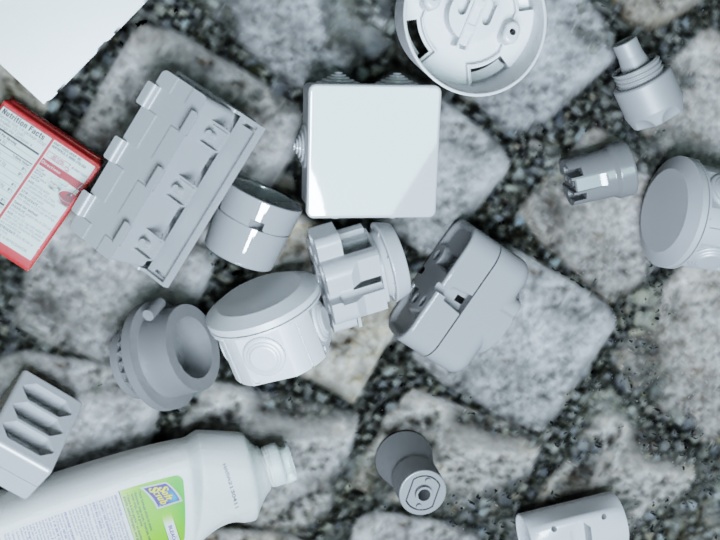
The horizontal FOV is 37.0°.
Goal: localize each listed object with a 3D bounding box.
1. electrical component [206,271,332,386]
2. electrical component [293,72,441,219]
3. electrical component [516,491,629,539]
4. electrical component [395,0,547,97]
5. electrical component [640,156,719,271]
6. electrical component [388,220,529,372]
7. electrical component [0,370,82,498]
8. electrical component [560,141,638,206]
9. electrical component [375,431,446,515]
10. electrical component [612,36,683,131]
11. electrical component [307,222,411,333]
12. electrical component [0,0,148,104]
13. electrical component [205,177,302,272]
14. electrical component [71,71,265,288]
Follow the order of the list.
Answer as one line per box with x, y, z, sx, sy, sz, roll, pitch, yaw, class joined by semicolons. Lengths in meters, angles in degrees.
-0.060;0.038;0.732;0.080;0.080;0.051;-22;112;-5;electrical component
0.005;-0.083;0.729;0.100;0.048;0.099;-1;104;-11;electrical component
0.167;0.218;0.840;0.077;0.043;0.079;-12;106;-8;electrical component
0.072;-0.167;0.712;0.099;0.064;0.099;-3;105;-10;electrical component
0.240;-0.039;0.769;0.051;0.080;0.080;8;102;-16;electrical component
0.073;0.021;0.766;0.059;0.053;0.095;33;96;-17;electrical component
-0.236;0.120;0.730;0.047;0.065;0.077;35;124;-17;electrical component
0.171;-0.068;0.770;0.046;0.040;0.040;-14;106;-1;electrical component
0.039;0.150;0.786;0.044;0.065;0.044;-3;104;-10;electrical component
0.198;-0.133;0.756;0.043;0.043;0.062;-30;106;-2;electrical component
0.000;0.000;0.743;0.057;0.058;0.078;-17;125;-9;electrical component
-0.173;-0.188;0.660;0.150;0.061;0.089;-45;108;2;electrical component
-0.073;-0.030;0.725;0.055;0.055;0.047;21;103;-15;electrical component
-0.128;-0.062;0.694;0.079;0.063;0.121;35;97;24;electrical component
